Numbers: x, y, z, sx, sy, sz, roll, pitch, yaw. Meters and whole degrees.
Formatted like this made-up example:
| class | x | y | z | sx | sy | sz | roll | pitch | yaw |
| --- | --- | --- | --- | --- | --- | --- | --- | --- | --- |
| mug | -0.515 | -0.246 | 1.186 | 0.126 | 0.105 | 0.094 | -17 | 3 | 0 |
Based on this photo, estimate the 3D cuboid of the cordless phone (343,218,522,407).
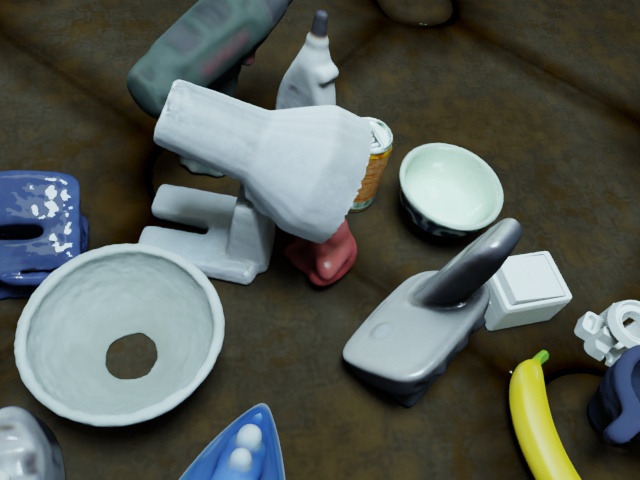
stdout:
| class | x | y | z | sx | sy | sz | roll | pitch | yaw |
| --- | --- | --- | --- | --- | --- | --- | --- | --- | --- |
| cordless phone | 0.103 | 0.059 | 0.515 | 0.094 | 0.185 | 0.148 | 37 | 58 | 14 |

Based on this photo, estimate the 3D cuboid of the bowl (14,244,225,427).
| class | x | y | z | sx | sy | sz | roll | pitch | yaw |
| --- | --- | --- | --- | --- | --- | --- | --- | --- | --- |
| bowl | -0.169 | 0.090 | 0.508 | 0.167 | 0.075 | 0.167 | 5 | 56 | -8 |

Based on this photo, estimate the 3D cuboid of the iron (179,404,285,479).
| class | x | y | z | sx | sy | sz | roll | pitch | yaw |
| --- | --- | --- | --- | --- | --- | --- | --- | --- | --- |
| iron | -0.076 | 0.218 | 0.402 | 0.118 | 0.141 | 0.258 | 17 | 56 | 1 |

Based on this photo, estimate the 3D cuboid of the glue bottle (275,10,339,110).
| class | x | y | z | sx | sy | sz | roll | pitch | yaw |
| --- | --- | --- | --- | --- | --- | --- | --- | --- | --- |
| glue bottle | -0.010 | -0.188 | 0.663 | 0.078 | 0.173 | 0.037 | 40 | 59 | 16 |

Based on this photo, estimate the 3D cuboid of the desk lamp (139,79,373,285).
| class | x | y | z | sx | sy | sz | roll | pitch | yaw |
| --- | --- | --- | --- | --- | --- | --- | --- | --- | --- |
| desk lamp | -0.070 | -0.048 | 0.534 | 0.203 | 0.213 | 0.118 | 10 | 56 | -4 |

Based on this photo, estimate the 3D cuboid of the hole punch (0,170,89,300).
| class | x | y | z | sx | sy | sz | roll | pitch | yaw |
| --- | --- | --- | --- | --- | --- | --- | --- | --- | --- |
| hole punch | -0.274 | -0.004 | 0.539 | 0.109 | 0.091 | 0.101 | -3 | 58 | -13 |

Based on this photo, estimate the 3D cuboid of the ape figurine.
| class | x | y | z | sx | sy | sz | roll | pitch | yaw |
| --- | --- | --- | --- | --- | --- | --- | --- | --- | --- |
| ape figurine | 0.005 | 0.002 | 0.590 | 0.076 | 0.092 | 0.078 | 3 | 57 | -9 |

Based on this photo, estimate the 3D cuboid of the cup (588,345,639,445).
| class | x | y | z | sx | sy | sz | roll | pitch | yaw |
| --- | --- | --- | --- | --- | --- | --- | --- | --- | --- |
| cup | 0.290 | 0.164 | 0.538 | 0.118 | 0.095 | 0.091 | -27 | 66 | -25 |

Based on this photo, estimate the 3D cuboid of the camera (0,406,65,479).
| class | x | y | z | sx | sy | sz | roll | pitch | yaw |
| --- | --- | --- | --- | --- | --- | --- | --- | --- | --- |
| camera | -0.282 | 0.149 | 0.432 | 0.143 | 0.101 | 0.136 | -11 | 60 | -17 |

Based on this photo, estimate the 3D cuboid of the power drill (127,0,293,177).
| class | x | y | z | sx | sy | sz | roll | pitch | yaw |
| --- | --- | --- | --- | --- | --- | --- | --- | --- | --- |
| power drill | -0.101 | -0.176 | 0.616 | 0.075 | 0.208 | 0.230 | 35 | 58 | 13 |

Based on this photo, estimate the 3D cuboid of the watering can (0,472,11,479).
| class | x | y | z | sx | sy | sz | roll | pitch | yaw |
| --- | --- | --- | --- | --- | --- | --- | --- | --- | --- |
| watering can | -0.208 | 0.232 | 0.335 | 0.101 | 0.194 | 0.172 | -25 | 65 | -24 |
